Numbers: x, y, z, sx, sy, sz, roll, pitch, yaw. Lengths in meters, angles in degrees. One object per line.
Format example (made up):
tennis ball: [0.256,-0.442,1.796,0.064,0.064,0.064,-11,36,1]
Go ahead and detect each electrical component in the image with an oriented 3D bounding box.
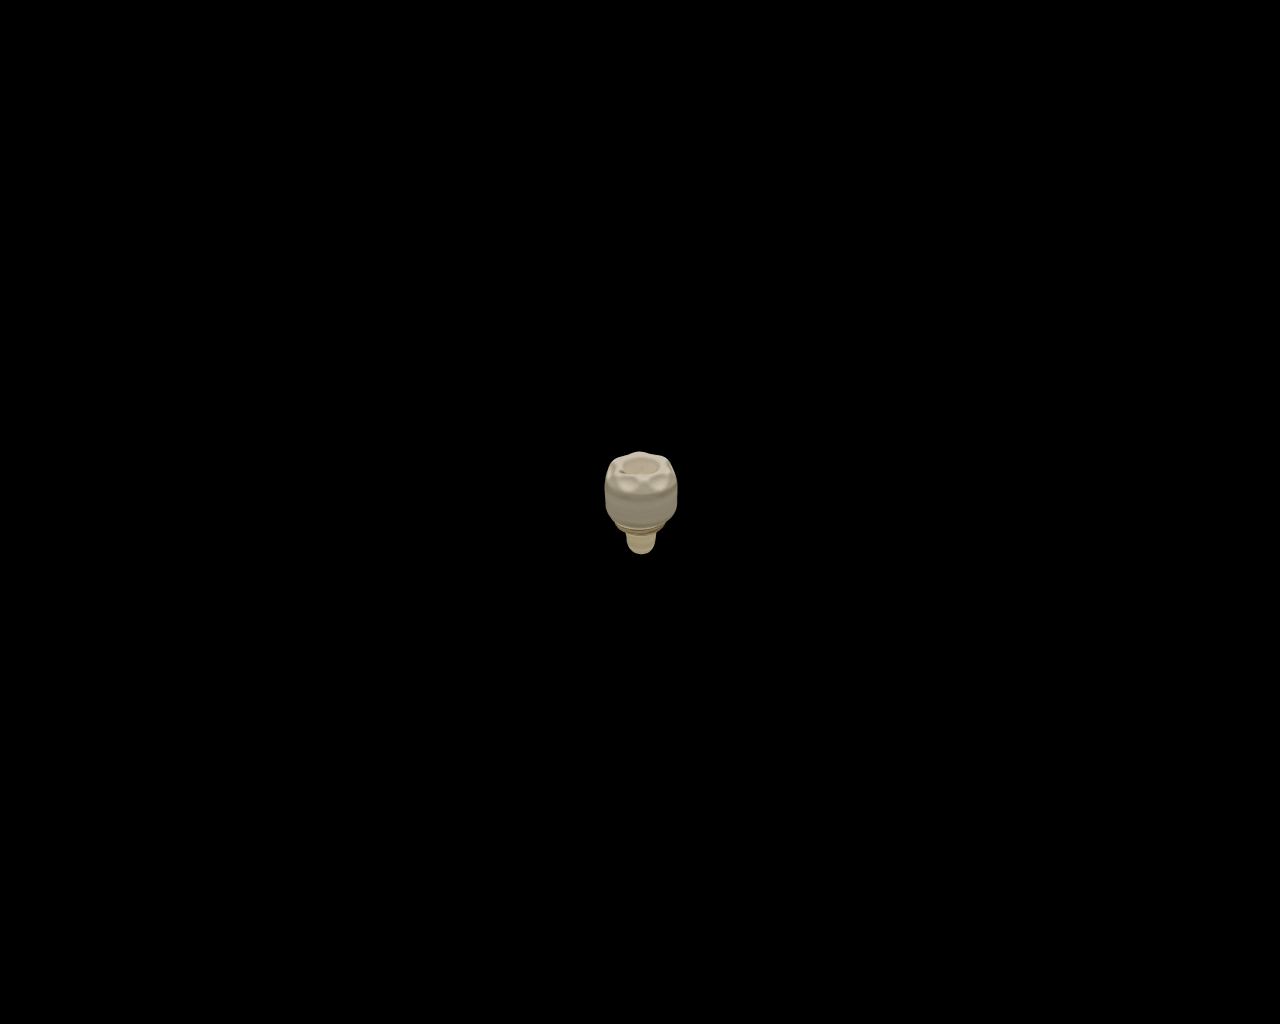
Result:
electrical component: [0.001,-0.003,0.650,0.043,0.062,0.043,0,31,0]
